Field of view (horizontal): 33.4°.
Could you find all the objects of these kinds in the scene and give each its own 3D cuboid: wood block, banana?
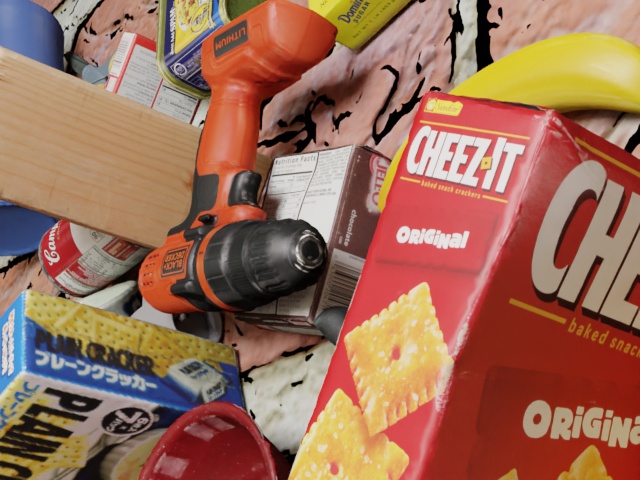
[{"bbox_3d":[-0.150,-0.053,0.731,0.090,0.205,0.091,18,88,55],"label":"wood block"},{"bbox_3d":[0.098,-0.062,0.548,0.198,0.037,0.069,-16,59,49],"label":"banana"}]

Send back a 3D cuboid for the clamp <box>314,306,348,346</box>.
[{"bbox_3d":[0.051,0.082,0.532,0.172,0.039,0.120,-17,76,43],"label":"clamp"}]

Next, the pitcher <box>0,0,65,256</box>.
[{"bbox_3d":[-0.314,-0.115,1.034,0.145,0.149,0.243,-52,42,47],"label":"pitcher"}]

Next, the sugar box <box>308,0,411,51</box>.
[{"bbox_3d":[0.029,-0.224,0.718,0.093,0.048,0.176,-38,46,37],"label":"sugar box"}]

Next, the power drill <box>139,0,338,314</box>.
[{"bbox_3d":[-0.042,-0.047,0.646,0.185,0.057,0.187,-12,61,55],"label":"power drill"}]

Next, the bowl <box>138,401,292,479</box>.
[{"bbox_3d":[-0.053,0.177,0.614,0.162,0.055,0.162,-29,51,43],"label":"bowl"}]

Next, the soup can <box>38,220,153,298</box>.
[{"bbox_3d":[-0.171,-0.004,0.857,0.102,0.068,0.068,-33,48,40],"label":"soup can"}]

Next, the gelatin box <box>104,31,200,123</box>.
[{"bbox_3d":[-0.138,-0.114,0.863,0.030,0.073,0.089,27,96,56],"label":"gelatin box"}]

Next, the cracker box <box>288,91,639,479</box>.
[{"bbox_3d":[0.079,0.075,0.394,0.072,0.164,0.214,20,90,53],"label":"cracker box"}]

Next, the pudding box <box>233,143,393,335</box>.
[{"bbox_3d":[-0.004,0.001,0.654,0.090,0.039,0.113,-3,68,56],"label":"pudding box"}]

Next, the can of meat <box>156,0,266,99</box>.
[{"bbox_3d":[-0.080,-0.175,0.831,0.084,0.057,0.102,-29,51,40],"label":"can of meat"}]

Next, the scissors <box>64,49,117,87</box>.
[{"bbox_3d":[-0.212,-0.174,1.044,0.096,0.016,0.202,-53,38,20],"label":"scissors"}]
